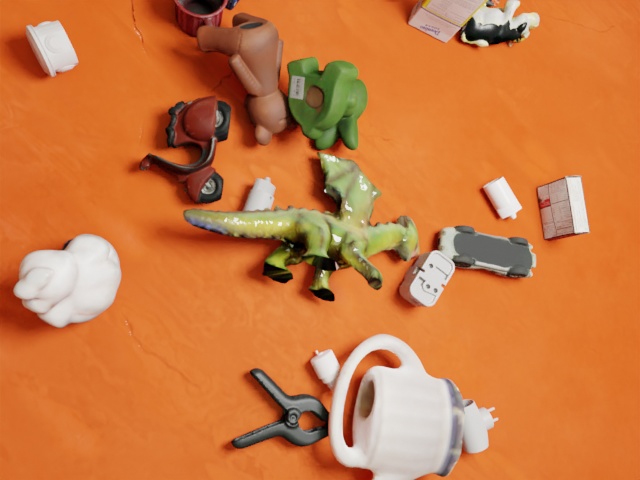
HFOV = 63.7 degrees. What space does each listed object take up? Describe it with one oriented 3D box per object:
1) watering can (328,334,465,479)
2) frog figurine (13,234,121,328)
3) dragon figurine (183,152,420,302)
[{"bbox_3d":[0.115,0.333,0.826,0.224,0.103,0.351,13,77,-13],"label":"watering can"},{"bbox_3d":[-0.349,0.054,0.726,0.122,0.158,0.139,35,75,-9],"label":"frog figurine"},{"bbox_3d":[0.003,-0.044,0.871,0.408,0.120,0.248,27,55,-15],"label":"dragon figurine"}]
